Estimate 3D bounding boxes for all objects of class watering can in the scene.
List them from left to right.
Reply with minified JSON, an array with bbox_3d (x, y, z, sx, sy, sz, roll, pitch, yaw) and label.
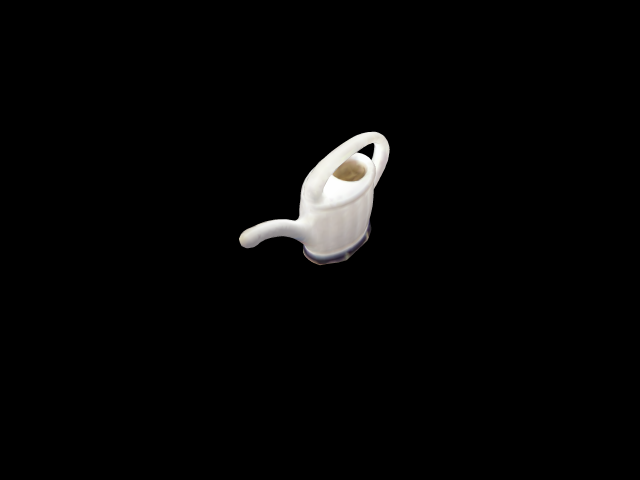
[{"bbox_3d":[0.003,-0.043,0.850,0.105,0.219,0.353,32,56,26],"label":"watering can"}]
